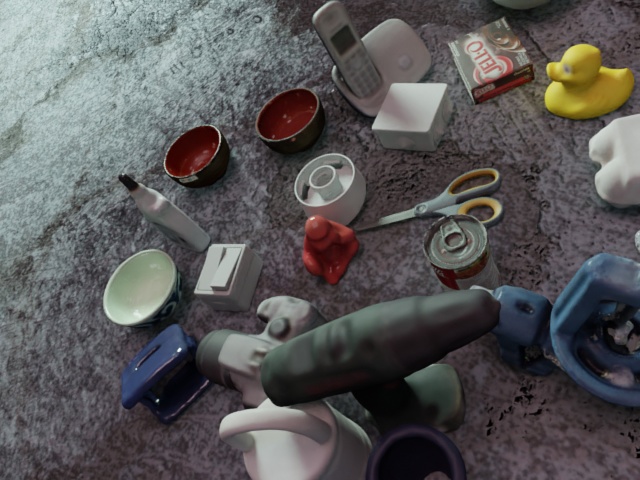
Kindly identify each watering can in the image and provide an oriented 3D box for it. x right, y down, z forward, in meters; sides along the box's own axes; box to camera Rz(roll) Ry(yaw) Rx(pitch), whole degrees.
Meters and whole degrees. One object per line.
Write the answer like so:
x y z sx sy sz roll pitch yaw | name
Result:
-0.027 0.192 0.563 0.101 0.195 0.172 -29 50 8 | watering can

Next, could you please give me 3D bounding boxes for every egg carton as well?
0.379 -0.089 0.625 0.150 0.070 0.107 -10 55 22 | egg carton

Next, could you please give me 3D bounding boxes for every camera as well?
-0.080 0.133 0.692 0.136 0.101 0.143 8 63 32 | camera

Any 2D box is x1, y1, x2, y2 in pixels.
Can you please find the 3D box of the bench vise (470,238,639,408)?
0.222 0.076 0.496 0.206 0.220 0.121 -5 57 25 | bench vise

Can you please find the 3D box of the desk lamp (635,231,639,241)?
0.361 0.003 0.477 0.118 0.214 0.203 -27 51 9 | desk lamp

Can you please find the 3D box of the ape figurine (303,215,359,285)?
0.007 0.003 0.741 0.077 0.092 0.076 -23 51 12 | ape figurine

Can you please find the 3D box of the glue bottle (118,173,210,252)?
-0.235 -0.043 0.844 0.077 0.174 0.037 17 68 35 | glue bottle

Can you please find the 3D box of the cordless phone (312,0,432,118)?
0.074 -0.287 0.840 0.147 0.186 0.093 -44 50 -6 | cordless phone

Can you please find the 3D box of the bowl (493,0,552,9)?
0.320 -0.405 0.865 0.167 0.075 0.167 -13 54 19 | bowl

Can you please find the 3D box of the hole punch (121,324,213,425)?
-0.209 0.168 0.742 0.109 0.091 0.100 -44 50 -5 | hole punch

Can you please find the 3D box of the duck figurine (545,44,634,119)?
0.334 -0.206 0.716 0.104 0.086 0.077 1 59 28 | duck figurine

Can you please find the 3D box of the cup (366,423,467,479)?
0.097 0.241 0.532 0.091 0.095 0.118 -4 58 25 | cup

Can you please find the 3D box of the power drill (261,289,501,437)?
0.071 0.125 0.549 0.229 0.209 0.075 -17 53 17 | power drill
